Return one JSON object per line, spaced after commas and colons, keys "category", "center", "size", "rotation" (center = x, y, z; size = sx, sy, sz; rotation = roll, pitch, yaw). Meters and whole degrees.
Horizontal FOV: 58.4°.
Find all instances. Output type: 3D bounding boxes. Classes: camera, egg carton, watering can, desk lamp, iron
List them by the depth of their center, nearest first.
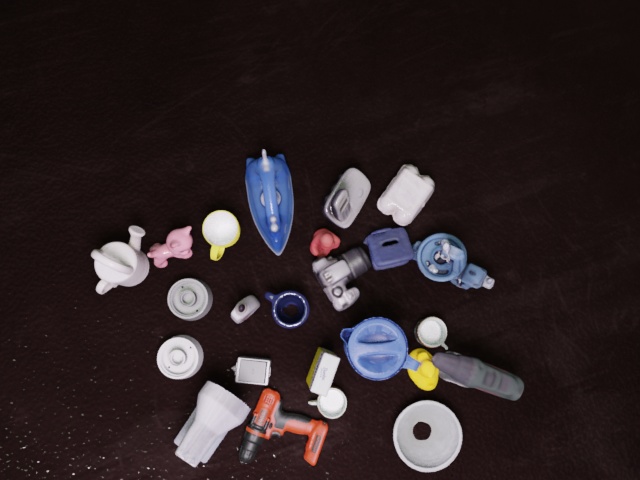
{"category": "desk lamp", "center": [-0.252, 0.423, 1.307], "size": [0.118, 0.213, 0.203], "rotation": [33, 82, 2]}
{"category": "watering can", "center": [-0.476, 0.047, 1.355], "size": [0.101, 0.194, 0.173], "rotation": [10, 82, -1]}
{"category": "iron", "center": [-0.120, -0.096, 1.420], "size": [0.118, 0.141, 0.258], "rotation": [-9, 83, -4]}
{"category": "camera", "center": [0.066, 0.087, 1.425], "size": [0.137, 0.101, 0.143], "rotation": [-30, 85, -6]}
{"category": "egg carton", "center": [0.223, -0.115, 1.477], "size": [0.107, 0.069, 0.150], "rotation": [35, 82, 2]}

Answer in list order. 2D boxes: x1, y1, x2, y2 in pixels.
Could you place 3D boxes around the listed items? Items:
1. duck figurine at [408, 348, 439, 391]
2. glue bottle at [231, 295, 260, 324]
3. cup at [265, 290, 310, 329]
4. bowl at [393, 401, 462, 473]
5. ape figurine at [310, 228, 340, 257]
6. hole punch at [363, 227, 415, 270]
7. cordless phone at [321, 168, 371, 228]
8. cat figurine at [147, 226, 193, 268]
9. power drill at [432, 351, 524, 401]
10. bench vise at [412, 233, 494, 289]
{"category": "duck figurine", "center": [0.261, 0.321, 1.412], "size": [0.077, 0.086, 0.104], "rotation": [-16, 83, -5]}
{"category": "glue bottle", "center": [-0.182, 0.165, 1.365], "size": [0.037, 0.173, 0.078], "rotation": [44, 83, 4]}
{"category": "cup", "center": [-0.084, 0.165, 1.410], "size": [0.117, 0.095, 0.092], "rotation": [31, 82, 2]}
{"category": "bowl", "center": [0.255, 0.472, 1.397], "size": [0.167, 0.074, 0.167], "rotation": [0, 82, -3]}
{"category": "ape figurine", "center": [0.013, 0.005, 1.438], "size": [0.078, 0.092, 0.076], "rotation": [-4, 82, -3]}
{"category": "hole punch", "center": [0.173, 0.019, 1.445], "size": [0.108, 0.091, 0.101], "rotation": [-14, 83, -5]}
{"category": "cordless phone", "center": [0.069, -0.114, 1.410], "size": [0.094, 0.185, 0.148], "rotation": [28, 82, 1]}
{"category": "cat figurine", "center": [-0.362, 0.015, 1.404], "size": [0.128, 0.117, 0.067], "rotation": [-23, 84, -6]}
{"category": "power drill", "center": [0.351, 0.313, 1.356], "size": [0.229, 0.208, 0.076], "rotation": [19, 82, 0]}
{"category": "bench vise", "center": [0.334, 0.046, 1.385], "size": [0.207, 0.219, 0.121], "rotation": [10, 82, -1]}
